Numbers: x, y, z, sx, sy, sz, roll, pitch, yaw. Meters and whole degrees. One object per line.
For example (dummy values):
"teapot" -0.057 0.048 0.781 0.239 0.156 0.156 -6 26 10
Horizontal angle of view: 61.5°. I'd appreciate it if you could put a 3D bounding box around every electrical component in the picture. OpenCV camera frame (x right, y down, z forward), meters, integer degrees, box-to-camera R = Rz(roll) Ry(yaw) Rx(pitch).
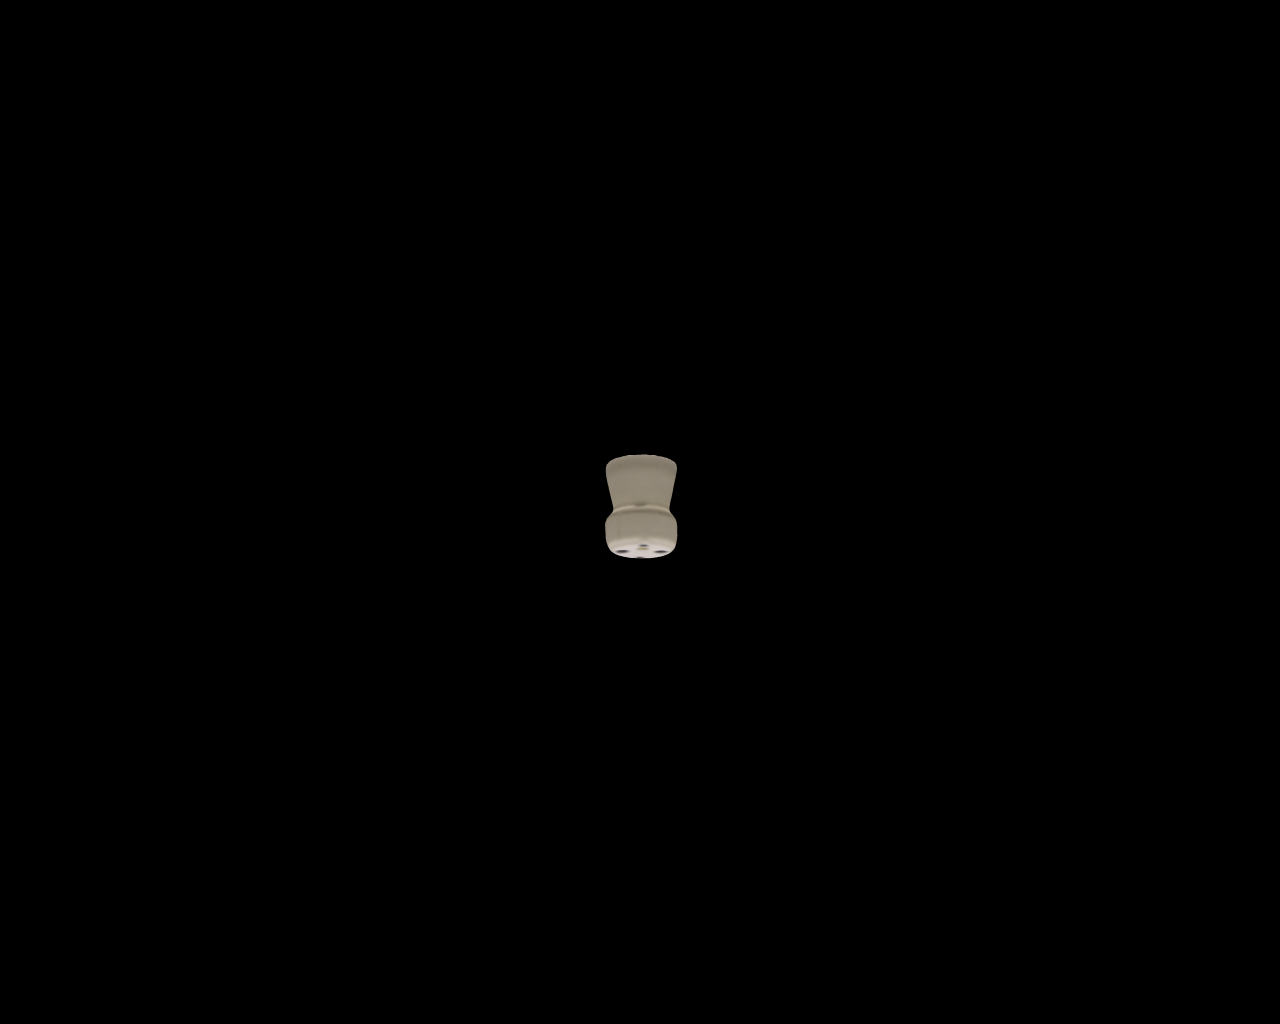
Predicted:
"electrical component" 0.001 -0.003 0.650 0.045 0.055 0.045 0 -15 0
